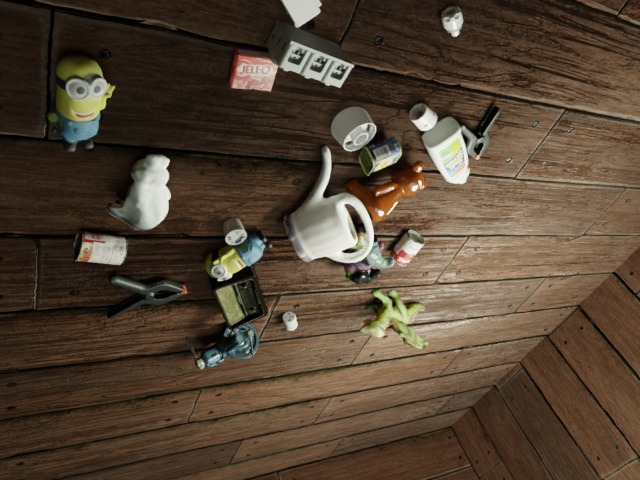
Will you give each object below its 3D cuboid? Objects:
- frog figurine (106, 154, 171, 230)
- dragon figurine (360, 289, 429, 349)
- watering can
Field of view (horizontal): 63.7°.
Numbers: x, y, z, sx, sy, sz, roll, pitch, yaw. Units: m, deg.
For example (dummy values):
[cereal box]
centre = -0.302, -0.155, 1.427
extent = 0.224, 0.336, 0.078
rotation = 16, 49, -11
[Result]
[frog figurine]
centre = -0.360, -0.103, 1.095
extent = 0.159, 0.123, 0.137
rotation = -44, 173, 8
[dragon figurine]
centre = 0.296, 0.300, 1.846
extent = 0.409, 0.248, 0.120
rotation = 10, 125, -35
[watering can]
centre = 0.004, -0.068, 1.351
extent = 0.223, 0.106, 0.342
rotation = -21, 118, 14
